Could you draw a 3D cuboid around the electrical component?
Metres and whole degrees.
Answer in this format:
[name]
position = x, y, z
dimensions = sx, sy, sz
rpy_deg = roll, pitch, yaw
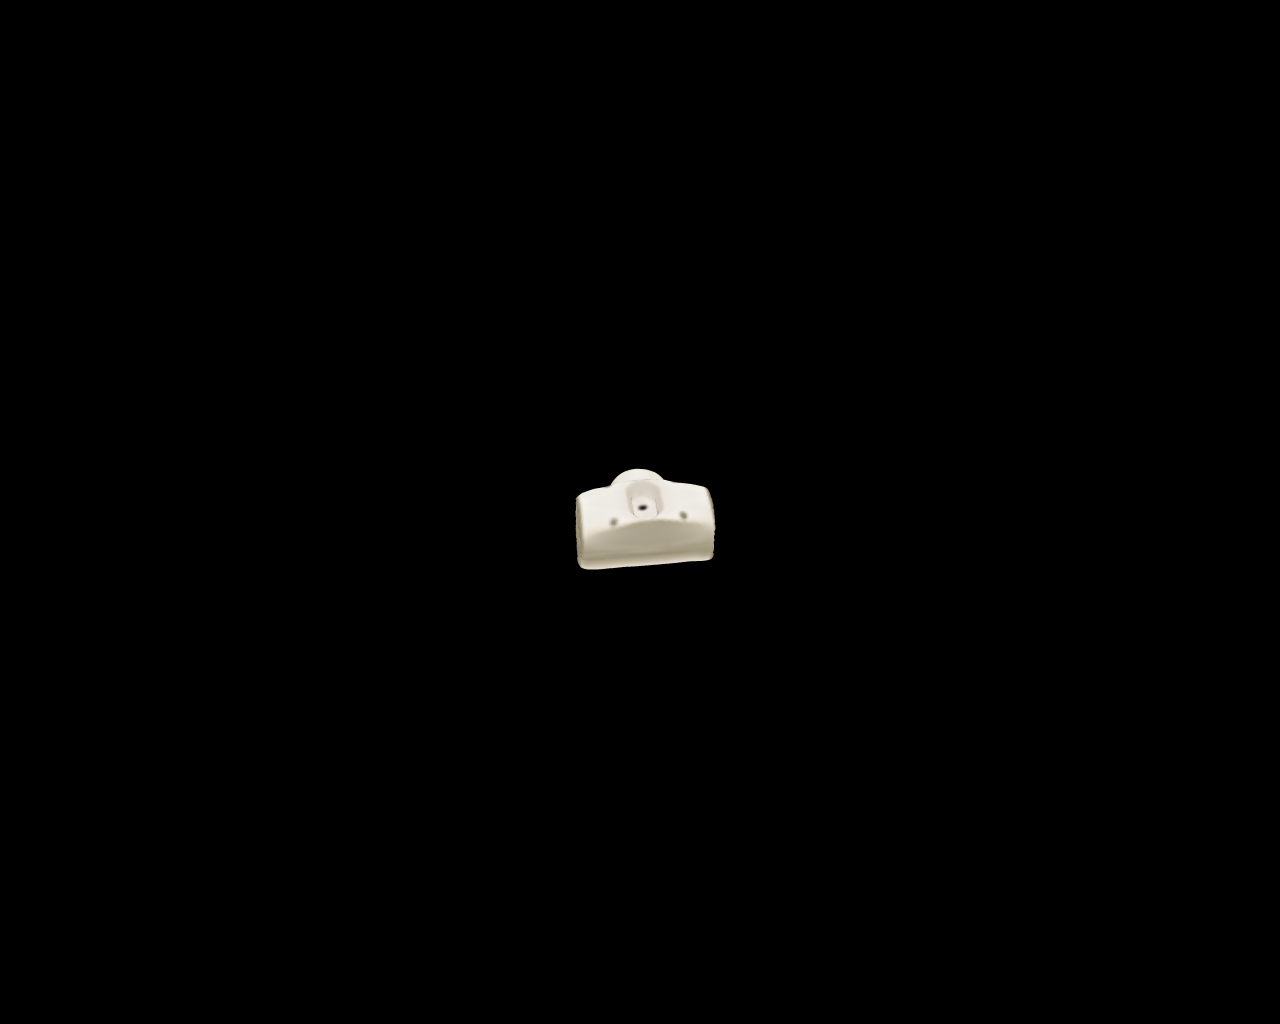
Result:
[electrical component]
position = 0.001, -0.003, 0.650
dimensions = 0.077, 0.043, 0.079
rpy_deg = -4, 39, -4
